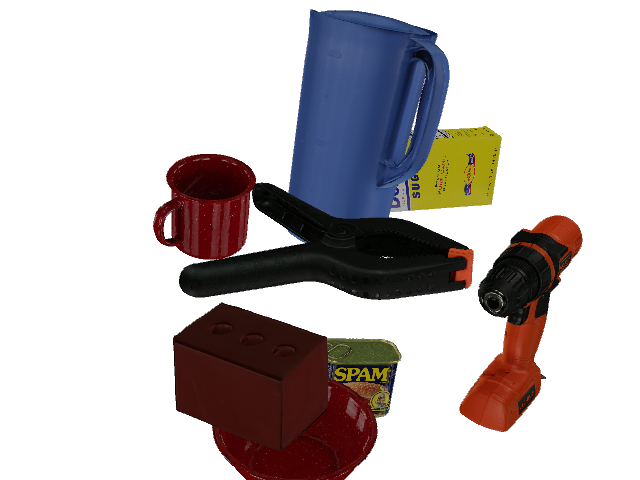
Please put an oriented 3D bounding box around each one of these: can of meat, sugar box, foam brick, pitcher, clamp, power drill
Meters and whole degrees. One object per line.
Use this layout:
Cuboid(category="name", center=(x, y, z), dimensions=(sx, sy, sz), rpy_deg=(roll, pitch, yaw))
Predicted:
Cuboid(category="can of meat", center=(0.042, 0.171, 1.314), dimensions=(0.102, 0.084, 0.057), rpy_deg=(2, 23, -15))
Cuboid(category="sugar box", center=(0.127, -0.085, 1.286), dimensions=(0.176, 0.093, 0.048), rpy_deg=(-7, 26, -22))
Cuboid(category="foam brick", center=(-0.041, 0.079, 0.626), dimensions=(0.078, 0.051, 0.052), rpy_deg=(16, 28, 26))
Cuboid(category="pitcher", center=(0.041, -0.112, 1.112), dimensions=(0.145, 0.243, 0.149), rpy_deg=(10, 16, -2))
Cuboid(category="clamp", center=(0.013, 0.003, 0.824), dimensions=(0.210, 0.036, 0.164), rpy_deg=(4, 30, 10))
Cuboid(category="power drill", center=(0.182, 0.082, 0.997), dimensions=(0.057, 0.188, 0.184), rpy_deg=(24, 31, 25))

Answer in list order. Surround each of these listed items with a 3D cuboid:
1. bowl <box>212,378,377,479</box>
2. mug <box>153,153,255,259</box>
Cuboid(category="bowl", center=(-0.025, 0.202, 1.054), dimensions=(0.162, 0.055, 0.162), rpy_deg=(1, 31, -1))
Cuboid(category="mug", center=(-0.126, -0.029, 1.126), dimensions=(0.093, 0.081, 0.117), rpy_deg=(34, 44, 32))
